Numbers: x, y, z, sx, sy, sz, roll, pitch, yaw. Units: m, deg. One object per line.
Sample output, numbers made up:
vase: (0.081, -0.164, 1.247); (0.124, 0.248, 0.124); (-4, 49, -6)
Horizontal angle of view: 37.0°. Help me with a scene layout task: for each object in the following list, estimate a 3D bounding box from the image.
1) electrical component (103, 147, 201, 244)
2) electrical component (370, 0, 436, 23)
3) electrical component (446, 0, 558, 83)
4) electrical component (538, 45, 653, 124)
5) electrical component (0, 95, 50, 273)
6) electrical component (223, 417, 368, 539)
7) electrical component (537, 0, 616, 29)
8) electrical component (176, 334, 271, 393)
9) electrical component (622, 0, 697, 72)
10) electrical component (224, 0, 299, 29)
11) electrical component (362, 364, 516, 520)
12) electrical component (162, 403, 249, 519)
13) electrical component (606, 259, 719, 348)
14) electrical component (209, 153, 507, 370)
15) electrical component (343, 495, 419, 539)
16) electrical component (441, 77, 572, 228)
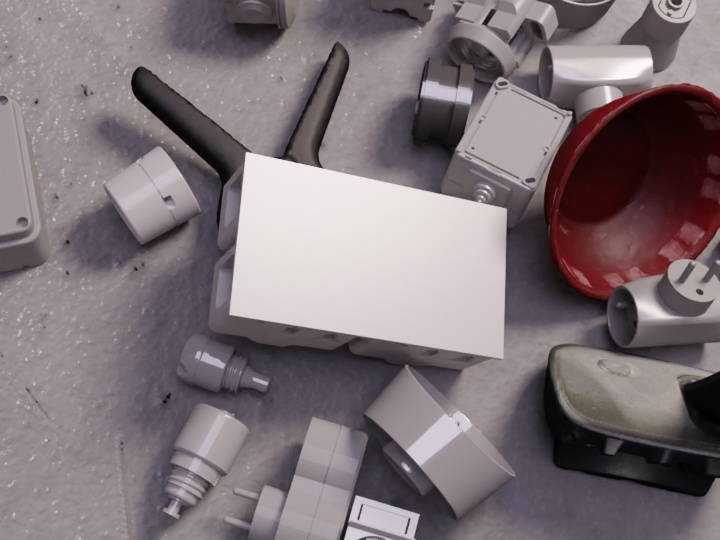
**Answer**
electrical component: (-0.146, -0.051, 0.752); (0.047, 0.055, 0.055); (-33, 75, -12)
electrical component: (0.041, -0.242, 0.821); (0.050, 0.089, 0.055); (14, 69, 1)
electrical component: (0.102, -0.180, 0.818); (0.078, 0.058, 0.057); (24, 72, 30)
electrical component: (0.180, -0.132, 0.814); (0.077, 0.044, 0.079); (-1, 69, -5)
electrical component: (-0.264, -0.057, 0.742); (0.078, 0.057, 0.113); (-12, 70, -9)
electrical component: (-0.048, 0.158, 0.679); (0.074, 0.052, 0.138); (16, 69, 2)
electrical component: (0.163, -0.242, 0.845); (0.099, 0.064, 0.099); (2, 69, -4)
electrical component: (-0.090, 0.067, 0.721); (0.061, 0.035, 0.035); (20, 69, 1)
electrical component: (0.233, -0.189, 0.829); (0.044, 0.065, 0.044); (1, 69, -4)
electrical component: (-0.073, -0.223, 0.810); (0.051, 0.080, 0.080); (2, 69, 1)
electrical component: (0.050, 0.108, 0.686); (0.064, 0.099, 0.099); (-41, 77, -11)
electrical component: (-0.104, 0.123, 0.695); (0.040, 0.040, 0.078); (26, 69, 5)
electrical component: (0.220, 0.019, 0.736); (0.077, 0.079, 0.043); (-2, 51, -16)
electrical component: (0.000, 0.000, 0.715); (0.186, 0.060, 0.105); (11, 71, -20)
electrical component: (0.005, 0.187, 0.667); (0.042, 0.063, 0.081); (17, 69, 0)
electrical component: (0.101, -0.077, 0.771); (0.062, 0.061, 0.096); (27, 59, 6)
